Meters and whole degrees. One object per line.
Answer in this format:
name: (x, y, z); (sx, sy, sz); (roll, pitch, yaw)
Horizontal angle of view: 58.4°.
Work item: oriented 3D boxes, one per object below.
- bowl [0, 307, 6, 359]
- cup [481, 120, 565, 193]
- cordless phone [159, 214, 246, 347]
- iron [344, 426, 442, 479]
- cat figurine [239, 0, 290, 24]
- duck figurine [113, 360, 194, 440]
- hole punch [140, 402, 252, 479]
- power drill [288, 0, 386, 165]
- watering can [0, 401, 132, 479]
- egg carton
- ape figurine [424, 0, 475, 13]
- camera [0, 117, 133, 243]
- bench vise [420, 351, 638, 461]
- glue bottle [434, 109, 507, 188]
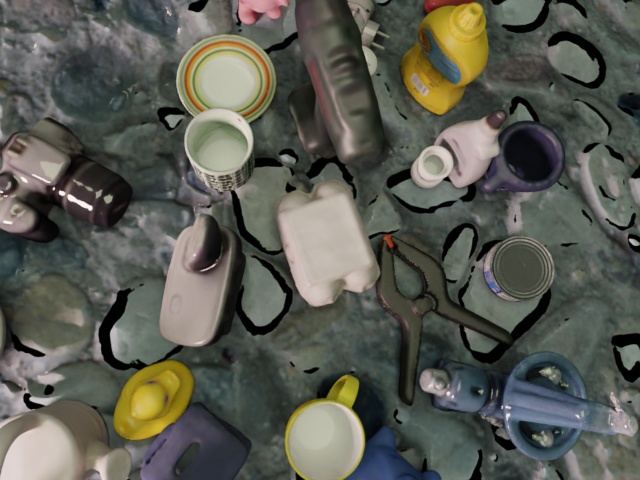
bowl: (-0.436, 0.113, 0.657); (0.167, 0.074, 0.167); (1, 80, -5)
cup: (0.247, -0.090, 0.747); (0.118, 0.095, 0.091); (-37, 85, -10)
cordless phone: (-0.139, 0.045, 0.641); (0.094, 0.185, 0.148); (8, 80, -4)
iron: (0.030, 0.340, 0.630); (0.118, 0.141, 0.258); (42, 79, 3)
cat figurine: (-0.080, -0.345, 0.746); (0.067, 0.117, 0.128); (-15, 82, -7)
duck figurine: (-0.197, 0.187, 0.662); (0.105, 0.086, 0.077); (-44, 87, -10)
hole punch: (-0.144, 0.253, 0.654); (0.101, 0.091, 0.109); (37, 79, 2)
power drill: (0.009, -0.189, 0.682); (0.075, 0.208, 0.229); (-19, 83, -8)
watering can: (-0.287, 0.225, 0.592); (0.173, 0.194, 0.101); (-17, 82, -8)
egg carton: (0.007, 0.003, 0.721); (0.107, 0.069, 0.150); (-20, 83, -8)
ape figurine: (0.184, -0.343, 0.785); (0.078, 0.092, 0.076); (-26, 84, -9)
camera: (-0.310, -0.059, 0.685); (0.137, 0.100, 0.143); (28, 79, 0)
bench vise: (0.224, 0.190, 0.634); (0.207, 0.219, 0.121); (-5, 81, -6)
glue bottle: (0.192, -0.122, 0.707); (0.037, 0.173, 0.078); (-24, 83, -9)
